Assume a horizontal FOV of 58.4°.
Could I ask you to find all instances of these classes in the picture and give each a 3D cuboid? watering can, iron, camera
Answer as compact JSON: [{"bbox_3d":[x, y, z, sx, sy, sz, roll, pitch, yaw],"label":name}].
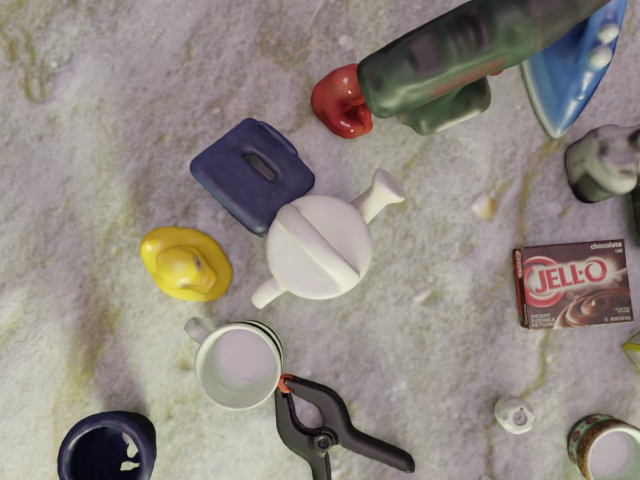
[{"bbox_3d":[0.003,0.000,0.546,0.101,0.194,0.173,27,87,2],"label":"watering can"},{"bbox_3d":[0.278,-0.245,0.585,0.118,0.141,0.258,5,87,1],"label":"iron"},{"bbox_3d":[0.351,-0.056,0.596,0.143,0.101,0.137,-7,87,0],"label":"camera"}]

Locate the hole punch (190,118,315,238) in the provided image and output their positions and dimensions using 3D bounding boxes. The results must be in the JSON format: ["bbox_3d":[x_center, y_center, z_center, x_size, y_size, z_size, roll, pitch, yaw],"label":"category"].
[{"bbox_3d":[-0.068,-0.070,0.602,0.108,0.091,0.101,42,88,2],"label":"hole punch"}]

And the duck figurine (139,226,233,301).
[{"bbox_3d":[-0.146,0.025,0.599,0.104,0.086,0.077,32,88,2],"label":"duck figurine"}]

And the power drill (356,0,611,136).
[{"bbox_3d":[0.143,-0.173,0.548,0.229,0.208,0.075,-24,87,-1],"label":"power drill"}]

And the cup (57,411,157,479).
[{"bbox_3d":[-0.211,0.224,0.585,0.091,0.095,0.118,34,88,2],"label":"cup"}]

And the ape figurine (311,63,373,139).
[{"bbox_3d":[0.028,-0.153,0.605,0.076,0.092,0.078,21,87,1],"label":"ape figurine"}]
